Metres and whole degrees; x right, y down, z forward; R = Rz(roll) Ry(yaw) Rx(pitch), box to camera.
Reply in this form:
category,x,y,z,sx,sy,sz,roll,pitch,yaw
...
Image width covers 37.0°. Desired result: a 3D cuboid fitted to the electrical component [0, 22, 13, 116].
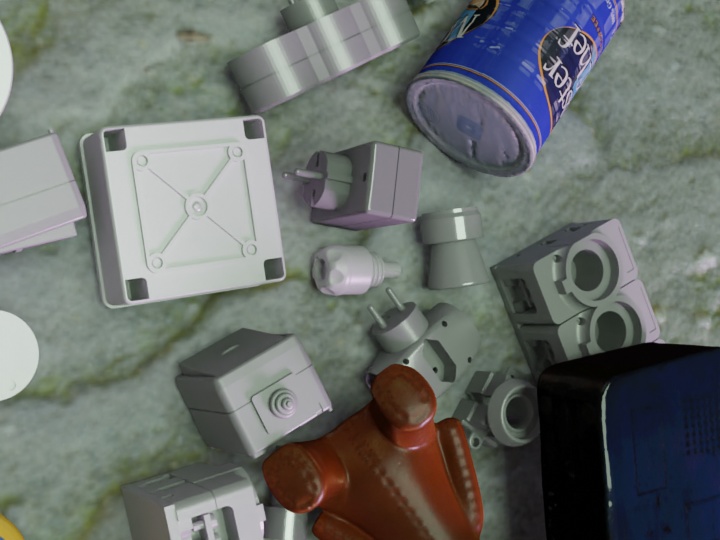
category,x,y,z,sx,sy,sz,roll,pitch,yaw
electrical component,-0.254,-0.110,0.597,0.108,0.060,0.108,1,87,-28

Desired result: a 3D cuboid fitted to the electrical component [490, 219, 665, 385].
category,x,y,z,sx,sy,sz,roll,pitch,yaw
electrical component,0.176,0.047,0.817,0.089,0.062,0.150,-27,100,-26

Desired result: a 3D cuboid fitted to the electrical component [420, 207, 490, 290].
category,x,y,z,sx,sy,sz,roll,pitch,yaw
electrical component,0.068,-0.015,0.773,0.045,0.045,0.055,-8,91,-28

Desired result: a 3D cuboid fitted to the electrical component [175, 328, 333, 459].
category,x,y,z,sx,sy,sz,roll,pitch,yaw
electrical component,-0.067,0.073,0.667,0.062,0.096,0.061,-29,99,-26

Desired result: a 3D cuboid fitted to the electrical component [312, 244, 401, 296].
category,x,y,z,sx,sy,sz,roll,pitch,yaw
electrical component,0.000,0.000,0.742,0.061,0.035,0.035,0,88,-31

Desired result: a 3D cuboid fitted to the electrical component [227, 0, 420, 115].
category,x,y,z,sx,sy,sz,roll,pitch,yaw
electrical component,-0.030,-0.165,0.723,0.138,0.052,0.073,-30,102,-26

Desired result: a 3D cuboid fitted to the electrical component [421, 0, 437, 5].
category,x,y,z,sx,sy,sz,roll,pitch,yaw
electrical component,0.037,-0.229,0.767,0.043,0.043,0.081,-23,98,-27

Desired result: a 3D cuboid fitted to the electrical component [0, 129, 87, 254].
category,x,y,z,sx,sy,sz,roll,pitch,yaw
electrical component,-0.213,-0.034,0.614,0.096,0.062,0.061,-24,99,-27

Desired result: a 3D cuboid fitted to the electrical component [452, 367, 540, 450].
category,x,y,z,sx,sy,sz,roll,pitch,yaw
electrical component,0.103,0.102,0.780,0.048,0.055,0.066,37,71,-22

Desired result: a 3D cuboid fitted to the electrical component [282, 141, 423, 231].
category,x,y,z,sx,sy,sz,roll,pitch,yaw
electrical component,-0.013,-0.057,0.709,0.076,0.083,0.047,9,83,-27

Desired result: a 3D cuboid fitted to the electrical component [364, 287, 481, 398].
category,x,y,z,sx,sy,sz,roll,pitch,yaw
electrical component,0.035,0.049,0.753,0.077,0.043,0.079,-42,107,-23

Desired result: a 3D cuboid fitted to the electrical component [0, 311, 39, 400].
category,x,y,z,sx,sy,sz,roll,pitch,yaw
electrical component,-0.246,0.048,0.586,0.138,0.074,0.052,0,88,-28

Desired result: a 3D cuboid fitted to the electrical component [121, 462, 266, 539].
category,x,y,z,sx,sy,sz,roll,pitch,yaw
electrical component,-0.088,0.200,0.654,0.062,0.089,0.150,-13,94,-28

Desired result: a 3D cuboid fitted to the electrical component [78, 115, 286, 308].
category,x,y,z,sx,sy,sz,roll,pitch,yaw
electrical component,-0.111,-0.037,0.672,0.109,0.056,0.108,-9,92,-28
